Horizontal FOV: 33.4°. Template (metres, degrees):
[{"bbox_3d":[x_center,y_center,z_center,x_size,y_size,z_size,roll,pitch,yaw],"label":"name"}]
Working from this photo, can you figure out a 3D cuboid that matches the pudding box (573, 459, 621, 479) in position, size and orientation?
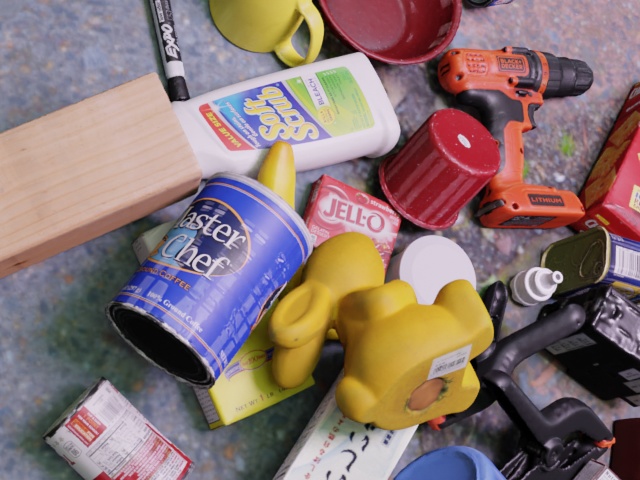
[{"bbox_3d":[0.253,0.275,0.989,0.090,0.039,0.113,45,79,-6],"label":"pudding box"}]

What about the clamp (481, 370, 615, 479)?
[{"bbox_3d":[0.199,0.182,0.972,0.209,0.036,0.165,-7,113,-38],"label":"clamp"}]

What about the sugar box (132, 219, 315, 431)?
[{"bbox_3d":[-0.083,0.062,0.912,0.093,0.048,0.176,-22,86,-28],"label":"sugar box"}]

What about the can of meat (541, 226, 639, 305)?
[{"bbox_3d":[0.282,0.032,1.054,0.083,0.102,0.057,15,70,-22],"label":"can of meat"}]

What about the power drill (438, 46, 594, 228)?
[{"bbox_3d":[0.214,-0.107,1.091,0.184,0.057,0.187,-1,73,-24],"label":"power drill"}]

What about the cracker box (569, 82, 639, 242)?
[{"bbox_3d":[0.379,-0.057,1.140,0.164,0.072,0.213,38,63,-11],"label":"cracker box"}]

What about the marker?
[{"bbox_3d":[-0.138,-0.177,0.972,0.020,0.020,0.121,-8,79,-26],"label":"marker"}]

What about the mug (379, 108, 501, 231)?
[{"bbox_3d":[0.119,-0.076,1.012,0.093,0.082,0.117,34,43,-8],"label":"mug"}]

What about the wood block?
[{"bbox_3d":[-0.205,-0.042,0.833,0.206,0.091,0.090,-25,86,-13],"label":"wood block"}]

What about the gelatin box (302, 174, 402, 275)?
[{"bbox_3d":[0.027,-0.010,0.991,0.089,0.030,0.073,25,66,-17],"label":"gelatin box"}]

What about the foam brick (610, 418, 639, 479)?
[{"bbox_3d":[0.321,0.218,1.044,0.053,0.051,0.078,19,68,-19],"label":"foam brick"}]

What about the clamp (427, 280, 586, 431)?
[{"bbox_3d":[0.162,0.106,0.975,0.039,0.120,0.171,49,65,-24],"label":"clamp"}]

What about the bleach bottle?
[{"bbox_3d":[-0.057,-0.093,0.961,0.250,0.068,0.102,-20,81,-26],"label":"bleach bottle"}]

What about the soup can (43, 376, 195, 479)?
[{"bbox_3d":[-0.157,0.165,0.836,0.102,0.069,0.068,45,62,-6],"label":"soup can"}]

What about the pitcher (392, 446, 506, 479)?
[{"bbox_3d":[0.144,0.290,0.857,0.145,0.149,0.242,-35,114,5],"label":"pitcher"}]

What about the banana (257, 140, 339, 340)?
[{"bbox_3d":[-0.020,0.013,0.941,0.069,0.037,0.198,-28,104,-14],"label":"banana"}]

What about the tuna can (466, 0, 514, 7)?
[{"bbox_3d":[0.175,-0.286,1.107,0.033,0.086,0.086,-16,82,-25],"label":"tuna can"}]

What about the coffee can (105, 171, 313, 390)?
[{"bbox_3d":[-0.085,0.031,0.837,0.102,0.103,0.140,40,65,-9],"label":"coffee can"}]

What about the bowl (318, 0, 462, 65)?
[{"bbox_3d":[0.058,-0.238,1.057,0.161,0.055,0.162,7,72,-22],"label":"bowl"}]
